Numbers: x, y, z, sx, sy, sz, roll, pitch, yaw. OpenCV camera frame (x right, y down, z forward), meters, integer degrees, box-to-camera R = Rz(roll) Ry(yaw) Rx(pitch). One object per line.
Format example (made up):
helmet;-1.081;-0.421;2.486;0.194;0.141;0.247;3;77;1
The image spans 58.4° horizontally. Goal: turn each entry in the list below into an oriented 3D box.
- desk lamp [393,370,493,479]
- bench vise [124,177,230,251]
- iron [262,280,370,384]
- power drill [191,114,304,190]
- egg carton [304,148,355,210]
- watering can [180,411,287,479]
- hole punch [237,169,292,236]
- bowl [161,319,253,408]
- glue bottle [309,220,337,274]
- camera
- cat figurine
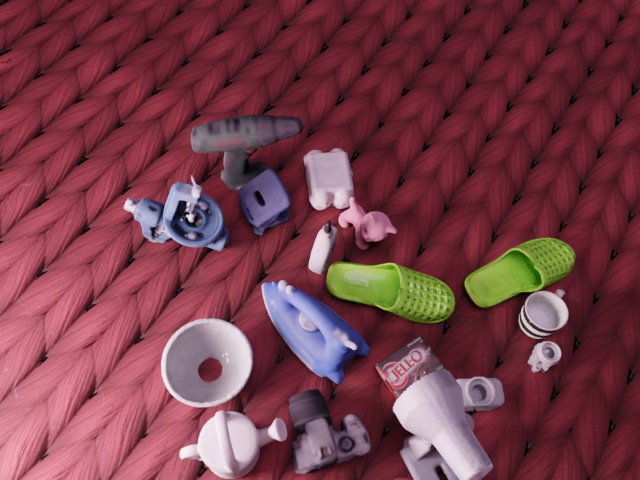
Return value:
desk lamp;0.211;0.347;0.989;0.118;0.213;0.203;-23;68;-16
bench vise;-0.288;-0.049;1.132;0.207;0.220;0.121;-2;64;-6
iron;-0.022;0.149;1.104;0.258;0.141;0.119;41;67;14
power drill;-0.152;-0.191;1.221;0.229;0.208;0.075;-2;64;-6
egg carton;0.022;-0.137;1.289;0.107;0.069;0.150;-6;64;-8
watering can;-0.146;0.339;0.969;0.173;0.194;0.100;-31;70;-18
hole punch;-0.120;-0.083;1.237;0.101;0.091;0.108;-25;68;-16
bowl;-0.209;0.237;1.080;0.167;0.075;0.167;2;64;-4
glue bottle;0.011;0.004;1.161;0.037;0.173;0.078;24;64;7
camera;0.007;0.338;1.036;0.143;0.101;0.136;-14;66;-12
cat figurine;0.102;-0.040;1.222;0.067;0.118;0.127;-33;71;-19
